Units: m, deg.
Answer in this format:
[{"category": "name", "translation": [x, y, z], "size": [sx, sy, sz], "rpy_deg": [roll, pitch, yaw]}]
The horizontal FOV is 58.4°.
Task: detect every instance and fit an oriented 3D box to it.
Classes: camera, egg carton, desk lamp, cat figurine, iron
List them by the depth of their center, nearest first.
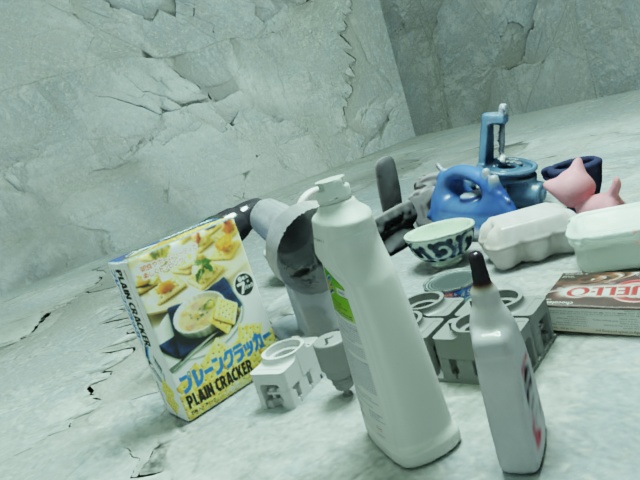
[{"category": "desk lamp", "translation": [-0.028, 0.044, 0.810], "size": [0.118, 0.214, 0.202], "rpy_deg": [-23, 13, -23]}, {"category": "egg carton", "translation": [0.325, -0.008, 0.891], "size": [0.150, 0.069, 0.107], "rpy_deg": [-16, 12, 6]}, {"category": "cat figurine", "translation": [0.430, -0.074, 0.923], "size": [0.067, 0.118, 0.127], "rpy_deg": [-23, 13, -25]}, {"category": "iron", "translation": [0.298, -0.083, 1.097], "size": [0.119, 0.141, 0.257], "rpy_deg": [-21, 12, -17]}, {"category": "camera", "translation": [0.287, -0.106, 1.320], "size": [0.136, 0.101, 0.143], "rpy_deg": [-11, 14, 29]}]

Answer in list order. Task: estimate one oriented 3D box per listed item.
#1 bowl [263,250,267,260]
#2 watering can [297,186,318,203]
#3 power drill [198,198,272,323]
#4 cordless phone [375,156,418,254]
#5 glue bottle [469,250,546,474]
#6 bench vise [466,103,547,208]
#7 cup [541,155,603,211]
[{"category": "bowl", "translation": [-0.030, 0.034, 1.201], "size": [0.167, 0.075, 0.167], "rpy_deg": [-17, 12, 4]}, {"category": "watering can", "translation": [0.007, 0.004, 0.988], "size": [0.172, 0.194, 0.101], "rpy_deg": [-8, 16, 39]}, {"category": "power drill", "translation": [-0.154, 0.062, 0.922], "size": [0.230, 0.208, 0.075], "rpy_deg": [-26, 14, -33]}, {"category": "cordless phone", "translation": [0.125, -0.070, 1.182], "size": [0.093, 0.185, 0.148], "rpy_deg": [-5, 17, 46]}, {"category": "glue bottle", "translation": [0.142, 0.090, 0.452], "size": [0.037, 0.173, 0.078], "rpy_deg": [-12, 13, 24]}, {"category": "bench vise", "translation": [0.346, -0.161, 1.190], "size": [0.206, 0.220, 0.122], "rpy_deg": [-11, 14, 28]}, {"category": "cup", "translation": [0.456, -0.095, 1.036], "size": [0.092, 0.095, 0.117], "rpy_deg": [-24, 13, -27]}]
